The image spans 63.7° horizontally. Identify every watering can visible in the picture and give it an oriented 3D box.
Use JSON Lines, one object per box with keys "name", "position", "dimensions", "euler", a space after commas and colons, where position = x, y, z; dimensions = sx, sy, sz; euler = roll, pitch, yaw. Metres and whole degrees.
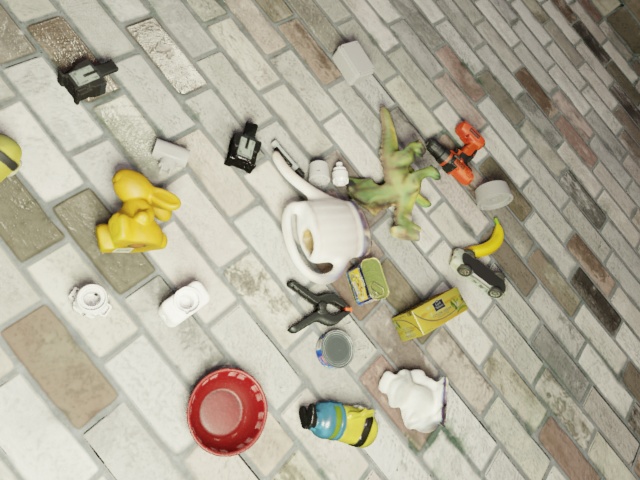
{"name": "watering can", "position": [0.004, -0.064, 1.262], "dimensions": [0.225, 0.102, 0.352], "euler": [-4, 70, -30]}

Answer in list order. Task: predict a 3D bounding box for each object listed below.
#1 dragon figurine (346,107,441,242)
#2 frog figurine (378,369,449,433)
{"name": "dragon figurine", "position": [0.181, -0.176, 1.414], "dimensions": [0.245, 0.120, 0.415], "euler": [-20, 71, -24]}
{"name": "frog figurine", "position": [0.216, 0.372, 1.208], "dimensions": [0.159, 0.121, 0.139], "euler": [7, 71, 14]}
